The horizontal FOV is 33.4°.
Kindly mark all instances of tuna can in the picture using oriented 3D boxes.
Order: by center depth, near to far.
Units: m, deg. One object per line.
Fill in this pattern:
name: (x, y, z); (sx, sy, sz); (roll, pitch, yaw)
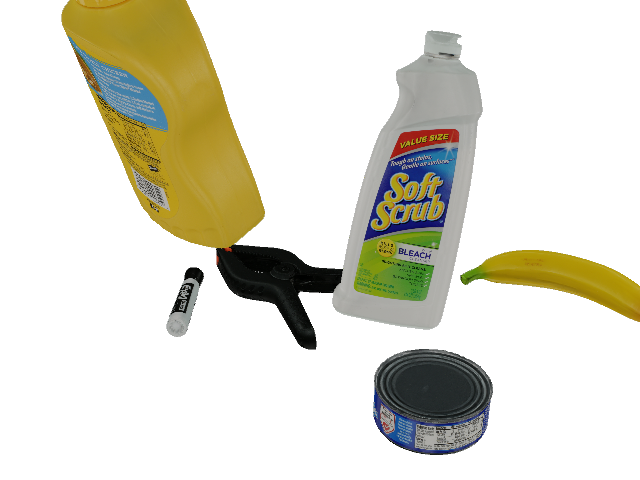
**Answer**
tuna can: (0.081, 0.117, 0.779); (0.086, 0.034, 0.086); (1, 30, -1)

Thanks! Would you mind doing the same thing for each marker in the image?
marker: (-0.126, 0.055, 1.008); (0.020, 0.020, 0.121); (0, 22, 2)

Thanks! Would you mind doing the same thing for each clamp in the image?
clamp: (-0.040, 0.052, 1.182); (0.210, 0.036, 0.164); (17, 31, 26)

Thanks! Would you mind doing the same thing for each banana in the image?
banana: (0.242, 0.043, 1.054); (0.198, 0.037, 0.069); (10, 46, 26)

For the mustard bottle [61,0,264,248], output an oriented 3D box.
mustard bottle: (-0.090, -0.085, 0.570); (0.058, 0.191, 0.096); (-39, 51, -20)

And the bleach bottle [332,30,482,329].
bleach bottle: (0.078, -0.054, 0.920); (0.102, 0.251, 0.068); (10, 16, 8)
